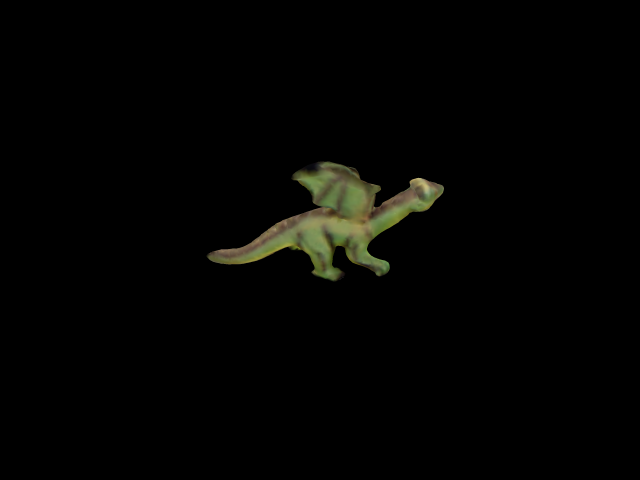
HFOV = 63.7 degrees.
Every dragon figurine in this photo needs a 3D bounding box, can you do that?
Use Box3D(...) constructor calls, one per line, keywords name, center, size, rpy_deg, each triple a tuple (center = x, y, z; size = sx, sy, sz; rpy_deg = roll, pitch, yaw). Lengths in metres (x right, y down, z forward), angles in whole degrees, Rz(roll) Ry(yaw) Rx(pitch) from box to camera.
Box3D(name="dragon figurine", center=(0.003, -0.043, 0.850), size=(0.410, 0.125, 0.237), rpy_deg=(-5, -42, -4))
